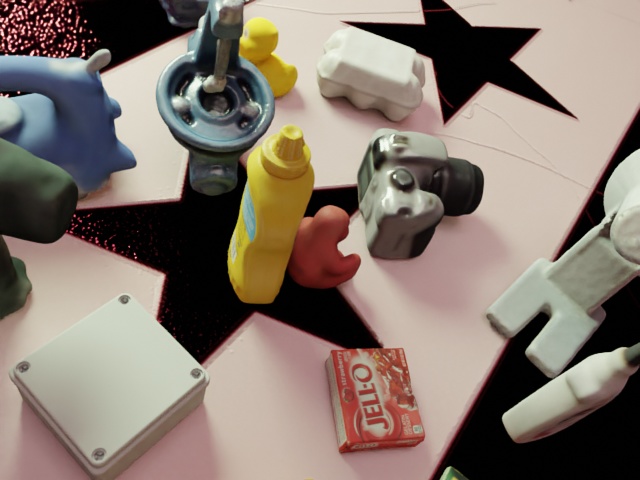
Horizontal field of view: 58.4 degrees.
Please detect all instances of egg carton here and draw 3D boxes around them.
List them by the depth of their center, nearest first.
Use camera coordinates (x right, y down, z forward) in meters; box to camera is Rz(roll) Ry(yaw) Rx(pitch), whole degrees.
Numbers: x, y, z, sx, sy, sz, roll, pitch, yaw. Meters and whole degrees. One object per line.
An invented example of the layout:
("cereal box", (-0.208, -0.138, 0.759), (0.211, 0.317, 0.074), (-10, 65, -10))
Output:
("egg carton", (0.071, -0.227, 0.783), (0.150, 0.069, 0.107), (18, 51, -4))

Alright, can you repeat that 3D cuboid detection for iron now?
("iron", (-0.311, -0.112, 0.531), (0.259, 0.141, 0.118), (-12, 58, -24))

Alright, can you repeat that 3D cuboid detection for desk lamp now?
("desk lamp", (0.304, 0.012, 0.581), (0.117, 0.213, 0.204), (44, 54, 17))

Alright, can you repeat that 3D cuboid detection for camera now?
("camera", (0.120, -0.059, 0.651), (0.137, 0.101, 0.143), (6, 53, -13))

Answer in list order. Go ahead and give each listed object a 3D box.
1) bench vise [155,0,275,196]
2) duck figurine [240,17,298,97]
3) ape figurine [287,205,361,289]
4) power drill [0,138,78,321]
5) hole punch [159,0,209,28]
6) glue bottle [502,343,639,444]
("bench vise", (-0.119, -0.184, 0.594), (0.122, 0.219, 0.207), (-16, 60, -26))
("duck figurine", (-0.074, -0.241, 0.737), (0.104, 0.086, 0.077), (25, 51, 2))
("ape figurine", (0.005, 0.002, 0.575), (0.076, 0.092, 0.077), (-19, 61, -28))
("power drill", (-0.297, -0.021, 0.423), (0.230, 0.208, 0.075), (12, 51, -8))
("hole punch", (-0.169, -0.360, 0.794), (0.109, 0.091, 0.101), (-16, 60, -27))
("glue bottle", (0.230, 0.128, 0.497), (0.078, 0.173, 0.037), (-12, 58, -25))
